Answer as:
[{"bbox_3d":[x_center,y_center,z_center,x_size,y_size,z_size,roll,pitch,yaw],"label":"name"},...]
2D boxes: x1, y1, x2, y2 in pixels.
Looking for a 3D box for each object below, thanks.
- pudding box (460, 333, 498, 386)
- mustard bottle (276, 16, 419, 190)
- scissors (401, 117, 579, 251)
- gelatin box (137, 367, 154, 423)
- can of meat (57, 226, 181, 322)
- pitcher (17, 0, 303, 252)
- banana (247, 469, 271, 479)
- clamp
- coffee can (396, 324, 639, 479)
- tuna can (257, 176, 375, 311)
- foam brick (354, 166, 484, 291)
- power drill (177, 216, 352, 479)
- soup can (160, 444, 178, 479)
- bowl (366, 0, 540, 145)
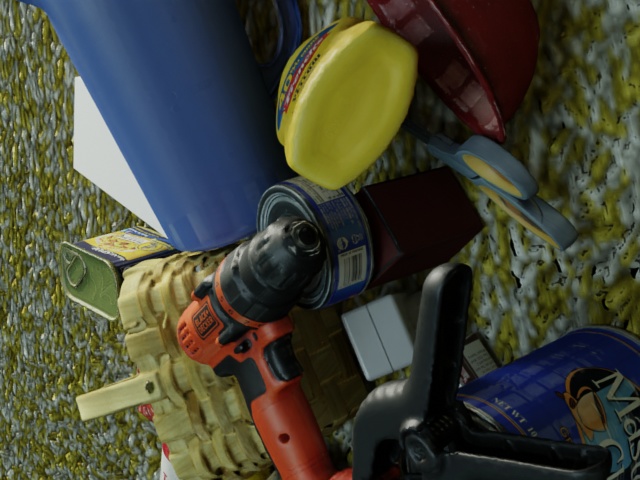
[{"bbox_3d":[0.092,0.131,0.737,0.090,0.039,0.114,56,141,15],"label":"pudding box"},{"bbox_3d":[0.009,-0.095,0.680,0.096,0.058,0.191,-61,12,10],"label":"mustard bottle"},{"bbox_3d":[0.077,-0.062,0.660,0.202,0.016,0.096,42,176,31],"label":"scissors"},{"bbox_3d":[-0.145,0.141,1.028,0.073,0.030,0.089,28,124,41],"label":"gelatin box"},{"bbox_3d":[-0.178,0.027,0.980,0.102,0.083,0.057,19,118,45],"label":"can of meat"},{"bbox_3d":[-0.095,-0.123,0.766,0.149,0.144,0.243,-12,110,36],"label":"pitcher"},{"bbox_3d":[-0.074,0.241,0.958,0.070,0.037,0.198,8,130,9],"label":"banana"},{"bbox_3d":[0.058,0.087,0.535,0.172,0.039,0.120,-39,72,49],"label":"clamp"},{"bbox_3d":[0.128,0.117,0.607,0.103,0.140,0.103,22,120,44],"label":"coffee can"},{"bbox_3d":[-0.004,0.001,0.679,0.086,0.033,0.086,34,134,45],"label":"tuna can"},{"bbox_3d":[0.056,-0.009,0.695,0.053,0.078,0.051,-47,66,47],"label":"foam brick"},{"bbox_3d":[-0.012,0.091,0.659,0.188,0.057,0.185,63,149,10],"label":"power drill"},{"bbox_3d":[-0.111,0.189,0.976,0.069,0.068,0.102,34,128,38],"label":"soup can"},{"bbox_3d":[0.075,-0.133,0.605,0.162,0.055,0.162,53,180,-1],"label":"bowl"}]
